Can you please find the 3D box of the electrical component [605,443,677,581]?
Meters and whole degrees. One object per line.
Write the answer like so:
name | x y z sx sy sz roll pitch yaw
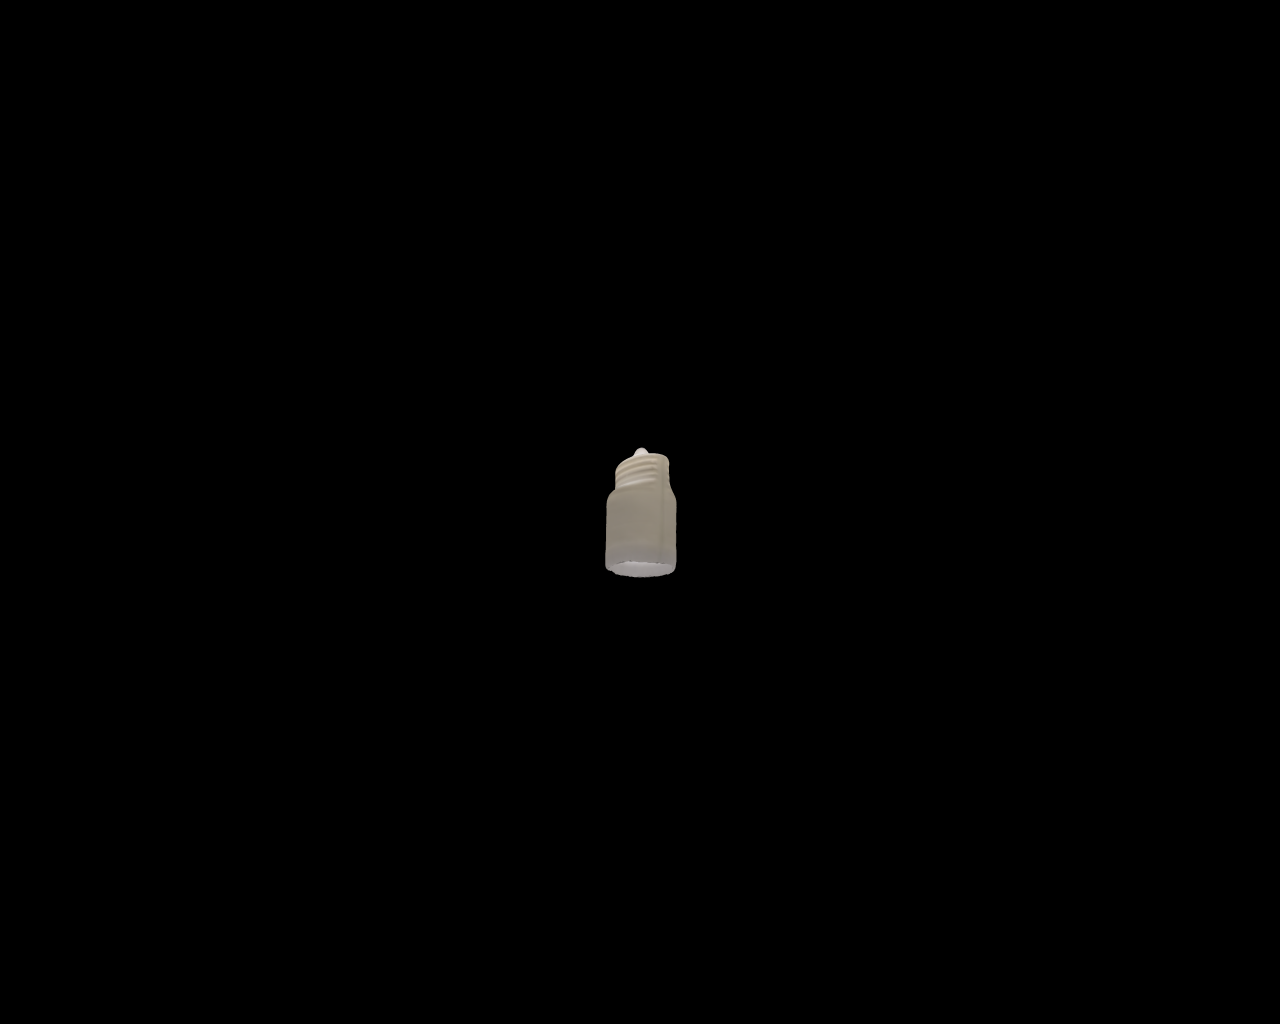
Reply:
electrical component | 0.001 -0.003 0.650 0.043 0.081 0.043 0 -18 0
